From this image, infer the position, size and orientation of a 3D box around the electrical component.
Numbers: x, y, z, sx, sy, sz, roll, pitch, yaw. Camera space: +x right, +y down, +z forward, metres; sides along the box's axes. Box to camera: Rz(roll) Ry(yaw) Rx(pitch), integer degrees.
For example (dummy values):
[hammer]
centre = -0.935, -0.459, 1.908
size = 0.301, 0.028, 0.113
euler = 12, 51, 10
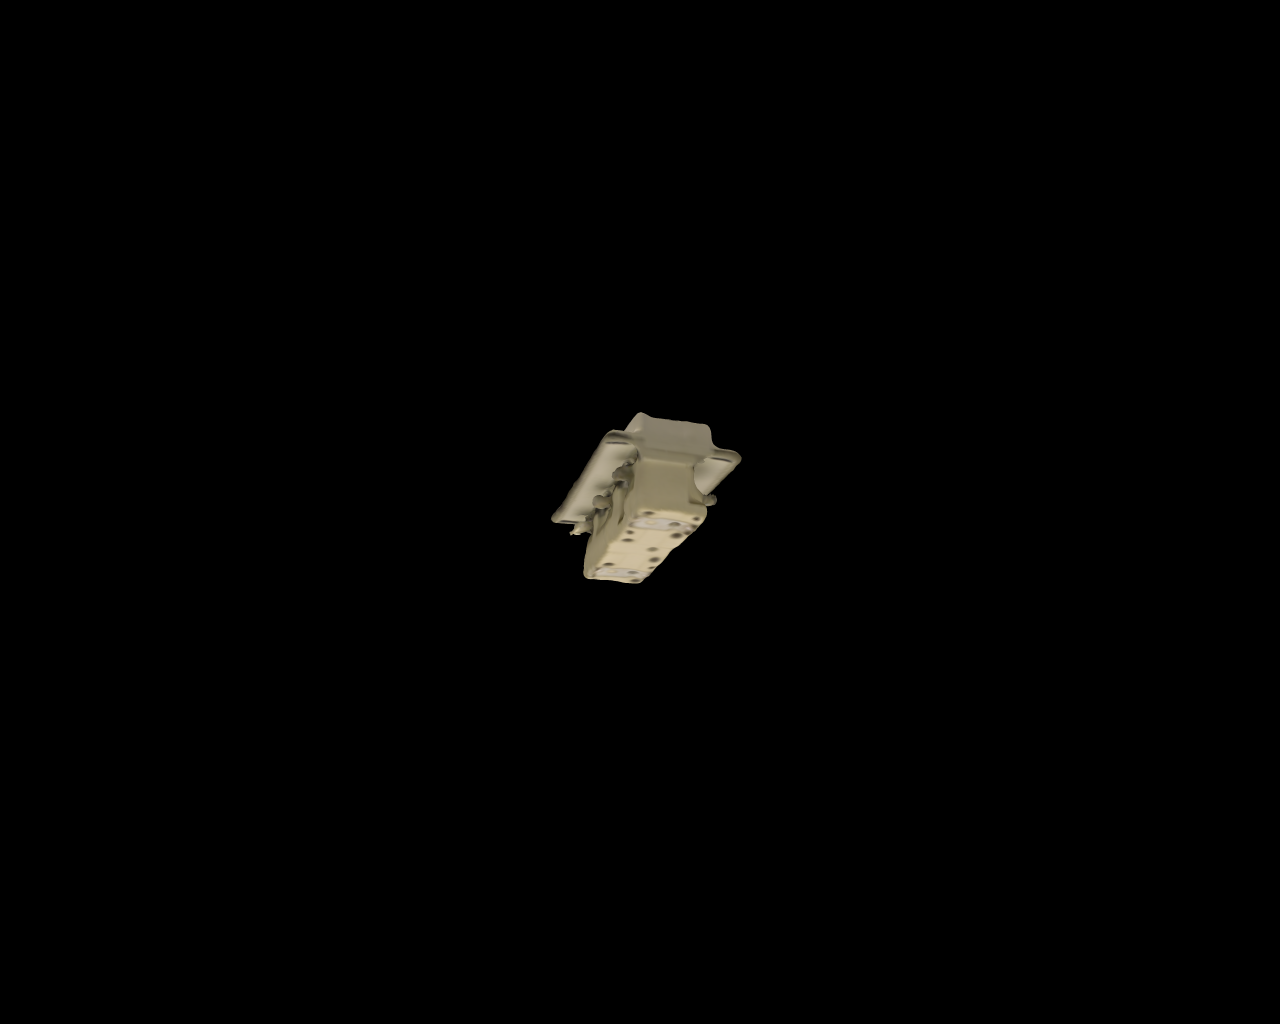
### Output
[electrical component]
centre = 0.001, -0.003, 0.650
size = 0.079, 0.063, 0.121
euler = 8, -26, -18
